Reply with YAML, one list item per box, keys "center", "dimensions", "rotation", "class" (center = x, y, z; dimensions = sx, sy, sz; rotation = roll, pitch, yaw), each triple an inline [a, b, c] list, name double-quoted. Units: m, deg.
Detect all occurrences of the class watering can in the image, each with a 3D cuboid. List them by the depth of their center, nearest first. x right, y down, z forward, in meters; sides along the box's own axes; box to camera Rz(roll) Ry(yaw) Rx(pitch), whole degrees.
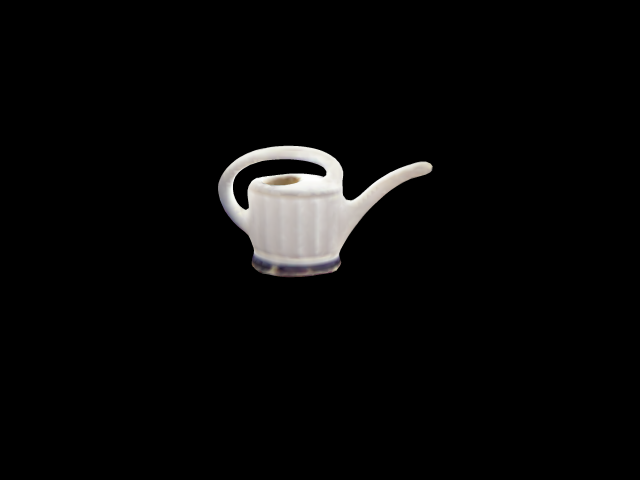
- center: [0.003, -0.043, 0.850]
  dimensions: [0.348, 0.220, 0.106]
  rotation: [3, 23, 7]
  class: "watering can"
